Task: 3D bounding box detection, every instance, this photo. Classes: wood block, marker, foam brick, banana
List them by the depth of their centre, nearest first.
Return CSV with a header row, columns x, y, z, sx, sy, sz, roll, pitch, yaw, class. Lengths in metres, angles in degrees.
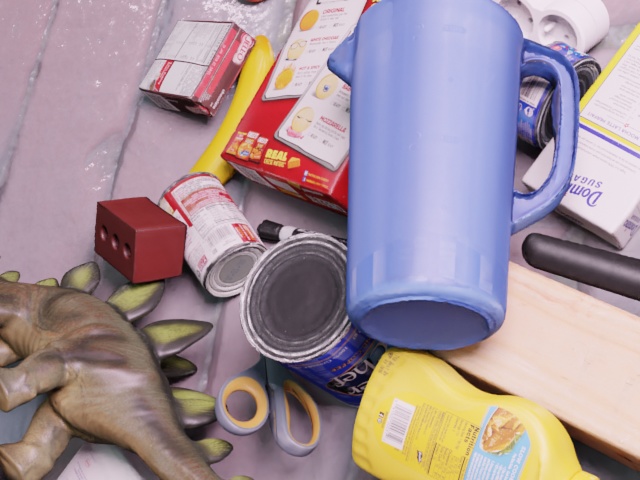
x,y,z,sx,sy,sz,roll,pitch,yaw,class
0.195,0.097,0.768,0.206,0.090,0.090,26,81,33,wood block
-0.006,0.001,0.959,0.121,0.020,0.020,14,75,32,marker
-0.164,-0.001,0.968,0.078,0.051,0.053,30,120,46,foam brick
-0.087,-0.113,1.043,0.070,0.037,0.198,26,82,34,banana

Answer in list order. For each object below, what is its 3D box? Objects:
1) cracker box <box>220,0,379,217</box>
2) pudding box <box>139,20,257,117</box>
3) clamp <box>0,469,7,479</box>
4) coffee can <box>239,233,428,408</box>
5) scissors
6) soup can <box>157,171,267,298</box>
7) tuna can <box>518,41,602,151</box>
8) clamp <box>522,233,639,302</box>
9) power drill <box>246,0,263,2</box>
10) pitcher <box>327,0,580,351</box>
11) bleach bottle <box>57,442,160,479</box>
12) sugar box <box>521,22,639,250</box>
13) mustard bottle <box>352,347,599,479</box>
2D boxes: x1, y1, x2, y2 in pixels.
x,y,z,sx,sy,sz,roll,pitch,yaw,class
0.028,-0.133,0.955,0.164,0.072,0.213,21,79,48,cracker box
-0.124,-0.175,1.072,0.114,0.039,0.090,18,76,50,pudding box
-0.314,0.254,0.972,0.120,0.039,0.172,-49,31,6,clamp
0.014,0.067,0.846,0.103,0.140,0.103,-11,64,23,coffee can
-0.056,0.096,0.888,0.016,0.096,0.202,-63,36,35,scissors
-0.098,-0.005,0.982,0.068,0.068,0.102,-41,56,6,soup can
0.191,-0.116,0.868,0.034,0.086,0.086,36,88,33,tuna can
0.263,0.029,0.728,0.164,0.036,0.210,-19,35,-22,clamp
-0.016,-0.352,1.102,0.188,0.057,0.184,-18,65,23,power drill
0.091,-0.049,0.766,0.149,0.144,0.243,-25,51,44,pitcher
-0.235,0.282,0.930,0.251,0.068,0.103,-50,47,4,bleach bottle
0.252,-0.089,0.850,0.093,0.048,0.176,37,92,34,sugar box
0.116,0.150,0.734,0.192,0.058,0.096,22,99,35,mustard bottle
